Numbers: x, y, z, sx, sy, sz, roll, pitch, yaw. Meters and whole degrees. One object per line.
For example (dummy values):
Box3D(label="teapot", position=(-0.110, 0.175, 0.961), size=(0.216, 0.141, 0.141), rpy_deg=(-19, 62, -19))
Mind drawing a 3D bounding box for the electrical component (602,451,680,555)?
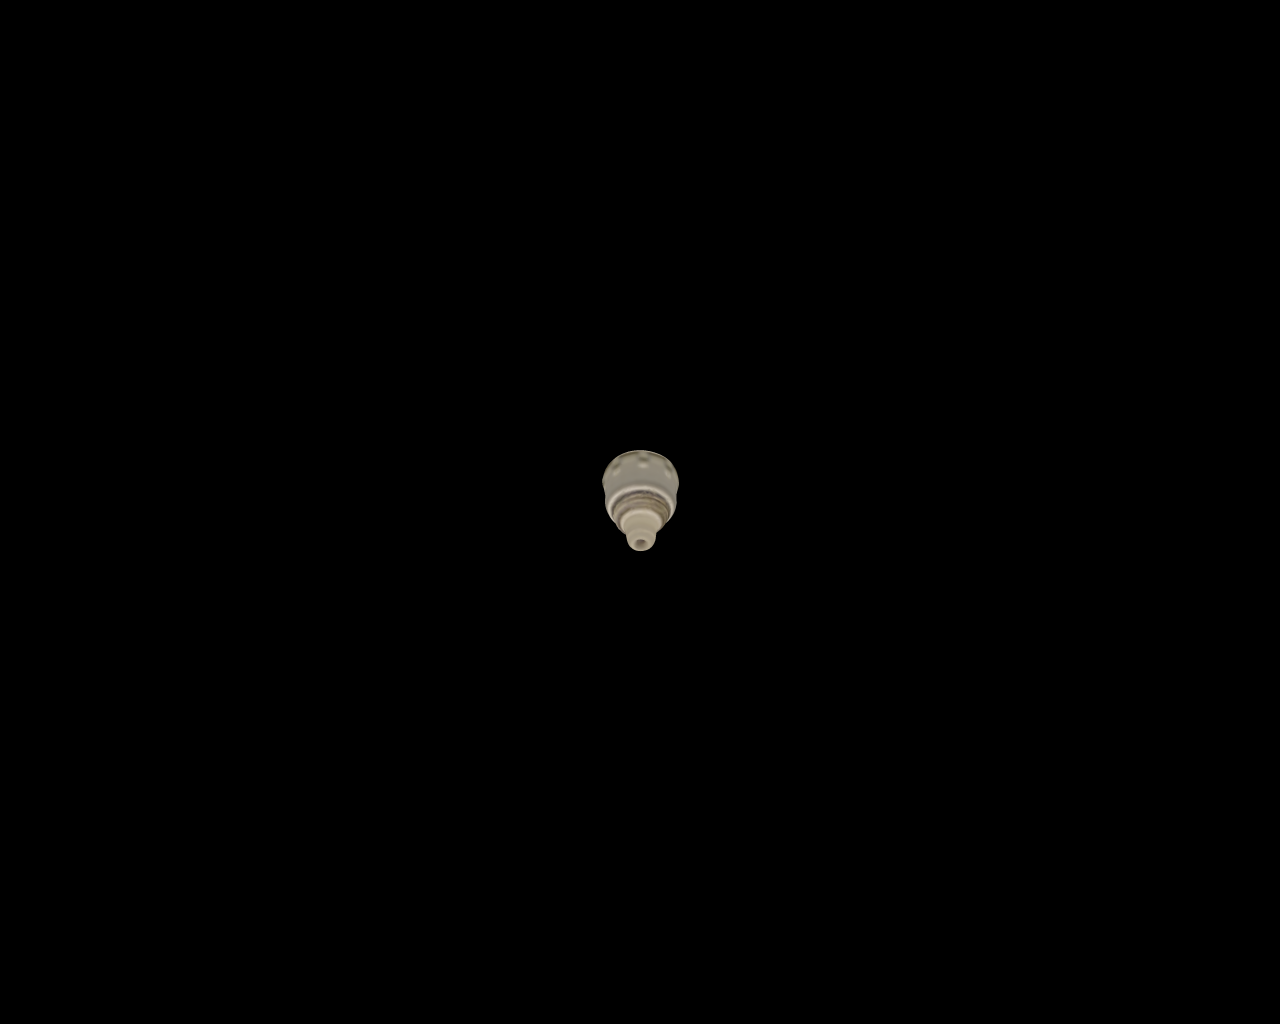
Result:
Box3D(label="electrical component", position=(0.001, -0.003, 0.650), size=(0.048, 0.062, 0.048), rpy_deg=(0, -43, 0))
